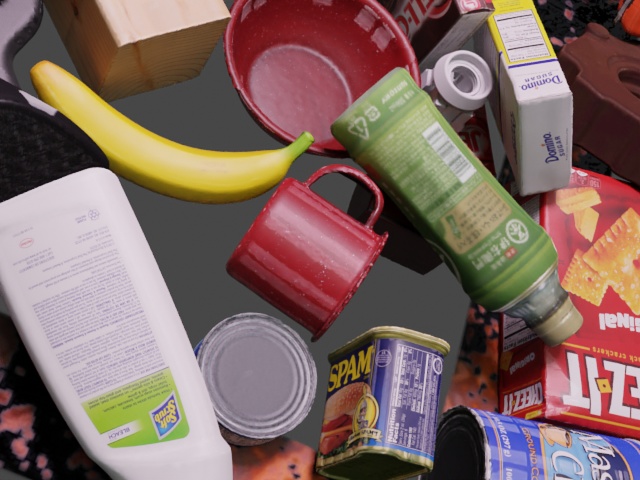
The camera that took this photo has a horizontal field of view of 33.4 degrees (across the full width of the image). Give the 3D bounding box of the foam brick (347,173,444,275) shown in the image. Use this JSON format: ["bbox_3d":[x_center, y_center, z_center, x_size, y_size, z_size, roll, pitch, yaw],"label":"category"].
[{"bbox_3d":[0.064,-0.017,0.807,0.078,0.053,0.051,25,60,-14],"label":"foam brick"}]

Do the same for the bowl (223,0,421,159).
[{"bbox_3d":[-0.005,-0.124,0.819,0.162,0.055,0.162,9,65,-21],"label":"bowl"}]

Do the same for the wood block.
[{"bbox_3d":[-0.158,-0.214,0.767,0.090,0.091,0.206,-22,79,-29],"label":"wood block"}]

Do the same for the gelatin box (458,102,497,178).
[{"bbox_3d":[0.095,-0.082,0.862,0.089,0.030,0.073,4,67,-23],"label":"gelatin box"}]

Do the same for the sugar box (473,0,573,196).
[{"bbox_3d":[0.156,-0.126,0.833,0.048,0.093,0.176,-11,44,1],"label":"sugar box"}]

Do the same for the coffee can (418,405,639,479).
[{"bbox_3d":[0.150,0.176,0.732,0.140,0.103,0.103,14,64,-17],"label":"coffee can"}]

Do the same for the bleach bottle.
[{"bbox_3d":[-0.127,0.087,0.664,0.102,0.068,0.251,-23,84,0],"label":"bleach bottle"}]

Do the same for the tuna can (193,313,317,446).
[{"bbox_3d":[-0.047,0.095,0.719,0.086,0.034,0.086,9,65,-21],"label":"tuna can"}]

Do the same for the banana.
[{"bbox_3d":[-0.107,-0.066,0.738,0.197,0.037,0.069,14,94,-14],"label":"banana"}]

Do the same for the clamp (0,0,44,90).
[{"bbox_3d":[-0.236,-0.133,0.729,0.164,0.036,0.210,23,65,-16],"label":"clamp"}]

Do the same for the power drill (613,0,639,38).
[{"bbox_3d":[0.308,-0.256,0.990,0.184,0.057,0.188,6,44,-24],"label":"power drill"}]

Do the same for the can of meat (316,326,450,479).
[{"bbox_3d":[0.040,0.114,0.712,0.057,0.102,0.084,18,65,-18],"label":"can of meat"}]

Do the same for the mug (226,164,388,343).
[{"bbox_3d":[-0.005,0.001,0.738,0.081,0.093,0.117,35,98,-2],"label":"mug"}]

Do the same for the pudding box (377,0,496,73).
[{"bbox_3d":[0.085,-0.191,0.854,0.039,0.114,0.090,-11,73,-25],"label":"pudding box"}]

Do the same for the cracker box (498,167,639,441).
[{"bbox_3d":[0.228,0.058,0.838,0.164,0.072,0.213,14,64,-18],"label":"cracker box"}]
